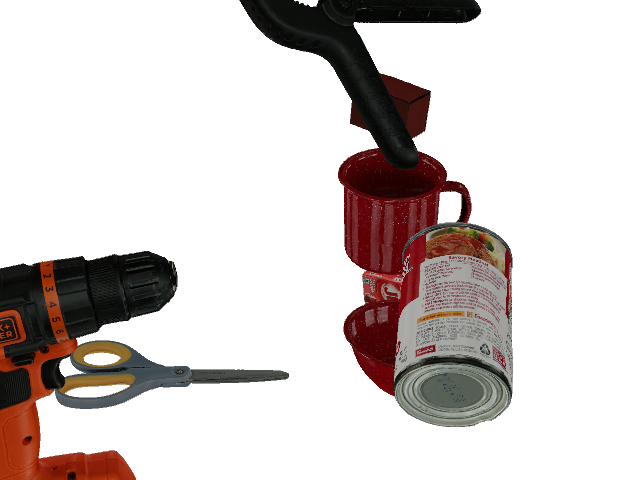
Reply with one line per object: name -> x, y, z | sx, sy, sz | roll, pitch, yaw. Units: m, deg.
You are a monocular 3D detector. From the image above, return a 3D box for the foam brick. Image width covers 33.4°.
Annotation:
foam brick -> 0.080, -0.154, 1.236 | 0.078, 0.053, 0.051 | 24, 35, 28

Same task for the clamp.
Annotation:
clamp -> 0.012, -0.154, 0.770 | 0.209, 0.164, 0.036 | 25, -28, -16

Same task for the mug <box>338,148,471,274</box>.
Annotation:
mug -> 0.074, -0.025, 0.932 | 0.117, 0.081, 0.093 | -4, 33, -5

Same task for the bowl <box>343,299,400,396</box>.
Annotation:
bowl -> 0.101, 0.122, 1.123 | 0.162, 0.055, 0.162 | 5, 24, -3

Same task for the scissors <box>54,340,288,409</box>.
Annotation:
scissors -> -0.138, 0.112, 0.960 | 0.201, 0.016, 0.096 | -8, 32, -18

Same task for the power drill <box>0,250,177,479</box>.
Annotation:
power drill -> -0.174, 0.101, 0.705 | 0.184, 0.188, 0.057 | -11, 25, -7

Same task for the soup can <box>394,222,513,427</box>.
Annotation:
soup can -> 0.079, 0.049, 0.626 | 0.068, 0.102, 0.068 | 5, -41, 4

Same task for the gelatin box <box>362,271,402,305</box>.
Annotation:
gelatin box -> 0.092, 0.083, 1.346 | 0.073, 0.089, 0.030 | 14, 31, 33
